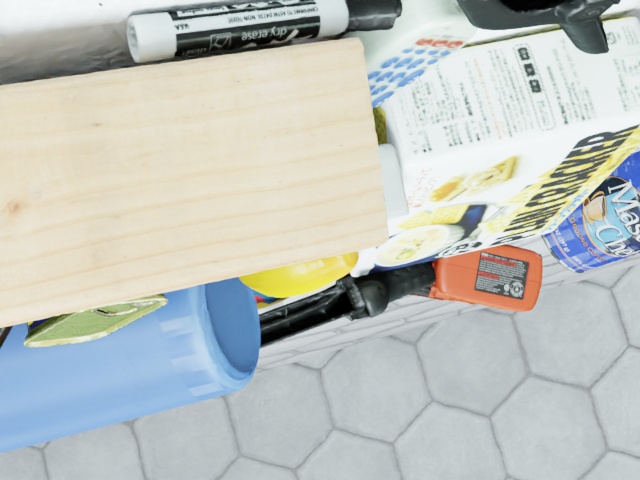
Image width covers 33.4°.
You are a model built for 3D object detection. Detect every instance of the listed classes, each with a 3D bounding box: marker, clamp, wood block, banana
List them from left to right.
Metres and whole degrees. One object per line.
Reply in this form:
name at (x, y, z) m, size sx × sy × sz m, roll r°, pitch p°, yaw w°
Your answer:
wood block at (-0.086, -0.025, 0.449) m, size 0.205 × 0.090 × 0.091 m, roll -12°, pitch -170°, yaw -22°
marker at (-0.020, -0.091, 0.448) m, size 0.121 × 0.020 × 0.020 m, roll -12°, pitch 170°, yaw -22°
banana at (-0.021, 0.009, 0.683) m, size 0.069 × 0.037 × 0.198 m, roll -29°, pitch -173°, yaw -2°
clamp at (0.035, 0.041, 0.827) m, size 0.165 × 0.036 × 0.209 m, roll -19°, pitch 180°, yaw 44°
clamp at (0.115, -0.114, 0.481) m, size 0.171 × 0.039 × 0.120 m, roll -6°, pitch 161°, yaw -29°

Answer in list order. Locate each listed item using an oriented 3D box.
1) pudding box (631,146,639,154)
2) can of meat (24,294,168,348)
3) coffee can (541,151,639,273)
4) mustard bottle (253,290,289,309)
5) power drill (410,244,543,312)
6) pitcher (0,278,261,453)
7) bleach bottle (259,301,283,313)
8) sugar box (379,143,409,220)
pudding box at (0.208, -0.080, 0.816) m, size 0.114 × 0.039 × 0.089 m, roll -23°, pitch 168°, yaw 27°
can of meat at (-0.141, 0.010, 0.632) m, size 0.057 × 0.084 × 0.102 m, roll -3°, pitch 164°, yaw -40°
coffee can at (0.284, -0.037, 0.984) m, size 0.102 × 0.103 × 0.141 m, roll -5°, pitch 166°, yaw -47°
mustard bottle at (-0.071, 0.021, 0.839) m, size 0.192 × 0.058 × 0.096 m, roll -22°, pitch 133°, yaw 29°
power drill at (0.107, 0.027, 1.008) m, size 0.184 × 0.057 × 0.188 m, roll 10°, pitch 178°, yaw -18°
pitcher at (-0.168, 0.067, 0.753) m, size 0.243 × 0.149 × 0.145 m, roll -14°, pitch 161°, yaw 17°
bleach bottle at (-0.163, 0.070, 1.008) m, size 0.251 × 0.068 × 0.102 m, roll -19°, pitch 166°, yaw 32°
sugar box at (-0.023, -0.026, 0.622) m, size 0.093 × 0.048 × 0.176 m, roll -14°, pitch -176°, yaw -16°
